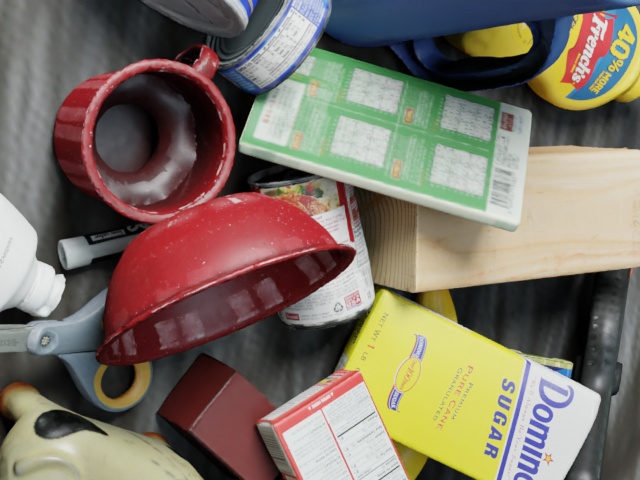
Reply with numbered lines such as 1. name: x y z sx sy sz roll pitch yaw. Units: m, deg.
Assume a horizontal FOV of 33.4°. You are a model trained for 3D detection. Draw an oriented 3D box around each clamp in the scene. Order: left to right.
1. clamp: 0.216 0.111 0.833 0.036 0.164 0.210 10 84 13

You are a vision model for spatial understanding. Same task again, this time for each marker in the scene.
1. marker: -0.106 -0.003 0.681 0.120 0.020 0.020 -14 103 -28

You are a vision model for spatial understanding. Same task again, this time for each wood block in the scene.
1. wood block: 0.128 -0.020 0.773 0.205 0.091 0.090 -4 99 -29

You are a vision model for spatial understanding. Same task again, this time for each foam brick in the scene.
1. foam brick: -0.058 0.122 0.706 0.051 0.053 0.078 -50 117 -15

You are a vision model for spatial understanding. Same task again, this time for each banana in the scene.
1. banana: 0.062 0.125 0.785 0.069 0.037 0.198 34 80 -30

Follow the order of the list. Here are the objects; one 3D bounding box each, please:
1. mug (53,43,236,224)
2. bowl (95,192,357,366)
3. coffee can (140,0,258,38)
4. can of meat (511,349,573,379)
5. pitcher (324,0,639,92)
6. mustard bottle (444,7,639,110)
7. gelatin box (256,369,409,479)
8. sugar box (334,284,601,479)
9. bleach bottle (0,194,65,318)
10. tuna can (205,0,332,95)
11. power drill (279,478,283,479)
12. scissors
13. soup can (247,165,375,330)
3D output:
1. mug: -0.103 -0.069 0.637 0.093 0.082 0.117 37 78 -29
2. bowl: -0.062 0.017 0.623 0.161 0.162 0.055 -17 77 -27
3. coffee can: -0.058 -0.207 0.632 0.102 0.103 0.140 32 80 -29
4. can of meat: 0.142 0.127 0.822 0.101 0.058 0.084 12 88 -32
5. pitcher: 0.101 -0.178 0.647 0.149 0.243 0.145 17 87 -35
6. mustard bottle: 0.189 -0.152 0.807 0.191 0.058 0.096 23 102 -32
7. gelatin box: 0.009 0.140 0.693 0.073 0.030 0.089 -29 100 -28
8. sugar box: 0.099 0.111 0.749 0.176 0.048 0.093 26 92 -5
9. bleach bottle: -0.255 -0.010 0.570 0.250 0.068 0.102 29 90 -33
10. tuna can: -0.033 -0.134 0.667 0.033 0.086 0.086 33 80 -31
11. power drill: 0.038 0.260 0.753 0.187 0.057 0.184 5 103 -14
12. scissors: -0.158 0.073 0.623 0.201 0.016 0.096 -18 119 -50
13. soup can: -0.005 0.001 0.712 0.068 0.069 0.102 -20 107 -27
